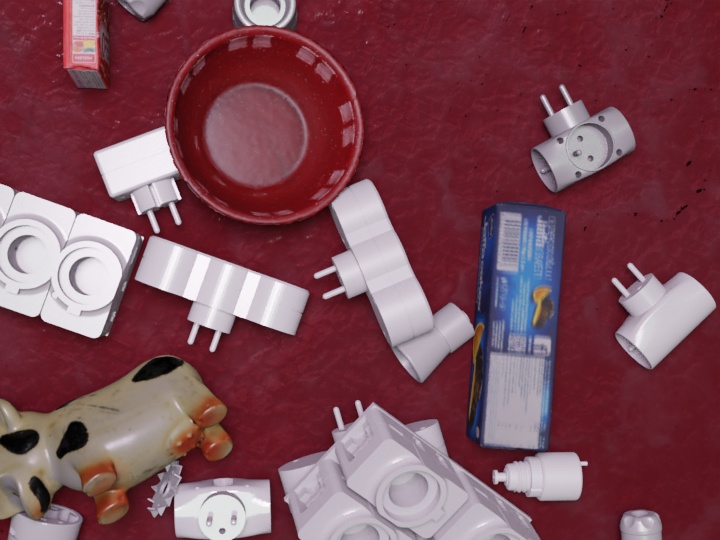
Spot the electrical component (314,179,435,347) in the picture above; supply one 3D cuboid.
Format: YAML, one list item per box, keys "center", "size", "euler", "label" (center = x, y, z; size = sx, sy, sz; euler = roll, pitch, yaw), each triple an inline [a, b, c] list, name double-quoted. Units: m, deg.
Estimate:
- center: [0.000, 0.000, 0.881]
  size: [0.074, 0.052, 0.138]
  euler: [-23, 76, -5]
  label: "electrical component"

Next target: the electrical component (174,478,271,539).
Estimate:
- center: [-0.110, 0.195, 0.864]
  size: [0.077, 0.079, 0.043]
  euler: [-2, 89, -5]
  label: "electrical component"

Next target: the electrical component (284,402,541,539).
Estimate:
- center: [0.048, 0.204, 0.847]
  size: [0.186, 0.060, 0.105]
  euler: [38, 99, -24]
  label: "electrical component"

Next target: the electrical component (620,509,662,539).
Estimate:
- center: [0.241, 0.238, 0.918]
  size: [0.035, 0.035, 0.061]
  euler: [-4, 92, -5]
  label: "electrical component"

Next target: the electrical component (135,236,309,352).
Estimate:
- center: [-0.118, 0.029, 0.881]
  size: [0.138, 0.052, 0.073]
  euler: [20, 87, -5]
  label: "electrical component"

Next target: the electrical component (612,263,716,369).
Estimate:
- center: [0.248, 0.030, 0.918]
  size: [0.077, 0.044, 0.079]
  euler: [-43, 93, -5]
  label: "electrical component"

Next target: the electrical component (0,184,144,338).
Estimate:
- center: [-0.262, -0.012, 0.864]
  size: [0.150, 0.062, 0.089]
  euler: [20, 87, -4]
  label: "electrical component"

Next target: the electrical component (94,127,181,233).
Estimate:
- center: [-0.171, -0.069, 0.880]
  size: [0.066, 0.047, 0.076]
  euler: [-21, 91, -5]
  label: "electrical component"

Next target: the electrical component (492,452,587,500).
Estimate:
- center: [0.152, 0.174, 0.908]
  size: [0.078, 0.040, 0.040]
  euler: [0, 89, -5]
  label: "electrical component"

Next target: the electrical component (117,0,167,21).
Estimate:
- center: [-0.173, -0.240, 0.886]
  size: [0.043, 0.043, 0.062]
  euler: [40, 84, -3]
  label: "electrical component"

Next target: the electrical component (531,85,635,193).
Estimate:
- center: [0.181, -0.118, 0.914]
  size: [0.077, 0.044, 0.079]
  euler: [-28, 92, -5]
  label: "electrical component"

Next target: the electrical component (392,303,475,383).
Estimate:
- center: [0.063, 0.058, 0.903]
  size: [0.065, 0.044, 0.044]
  euler: [-36, 92, -10]
  label: "electrical component"

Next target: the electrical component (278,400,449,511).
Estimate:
- center: [-0.001, 0.145, 0.889]
  size: [0.138, 0.052, 0.073]
  euler: [-16, 90, -6]
  label: "electrical component"

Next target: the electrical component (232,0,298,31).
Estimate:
- center: [-0.079, -0.215, 0.892]
  size: [0.055, 0.047, 0.055]
  euler: [0, 89, -5]
  label: "electrical component"

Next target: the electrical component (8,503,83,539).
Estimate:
- center: [-0.256, 0.218, 0.864]
  size: [0.055, 0.055, 0.047]
  euler: [14, 91, -5]
  label: "electrical component"
